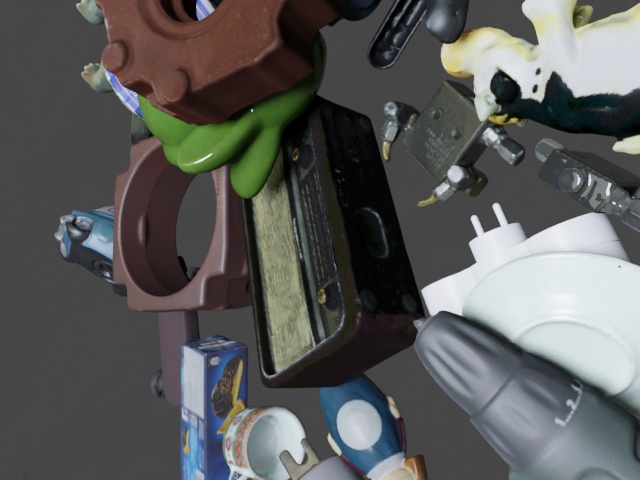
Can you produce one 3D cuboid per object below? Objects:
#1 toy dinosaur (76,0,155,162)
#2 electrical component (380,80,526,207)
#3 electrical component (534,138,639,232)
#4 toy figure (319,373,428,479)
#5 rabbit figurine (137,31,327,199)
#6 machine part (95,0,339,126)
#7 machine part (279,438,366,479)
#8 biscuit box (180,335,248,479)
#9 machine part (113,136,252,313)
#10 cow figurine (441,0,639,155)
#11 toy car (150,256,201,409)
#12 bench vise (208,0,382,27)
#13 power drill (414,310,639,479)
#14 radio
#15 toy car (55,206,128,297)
[{"bbox_3d":[-0.217,-0.272,0.684,0.192,0.131,0.404,-19,85,47],"label":"toy dinosaur"},{"bbox_3d":[0.091,-0.073,0.402,0.078,0.045,0.102,-53,56,38],"label":"electrical component"},{"bbox_3d":[0.160,-0.035,0.315,0.094,0.063,0.021,46,125,37],"label":"electrical component"},{"bbox_3d":[0.051,0.184,0.452,0.064,0.057,0.155,-49,56,25],"label":"toy figure"},{"bbox_3d":[-0.074,-0.122,0.437,0.170,0.121,0.159,2,78,41],"label":"rabbit figurine"},{"bbox_3d":[-0.075,-0.171,0.366,0.180,0.056,0.179,-2,85,23],"label":"machine part"},{"bbox_3d":[0.042,0.275,0.459,0.243,0.079,0.079,48,126,34],"label":"machine part"},{"bbox_3d":[-0.128,0.223,0.652,0.059,0.063,0.202,8,99,47],"label":"biscuit box"},{"bbox_3d":[-0.145,-0.020,0.611,0.201,0.087,0.201,-8,78,37],"label":"machine part"},{"bbox_3d":[0.151,-0.097,0.322,0.167,0.068,0.098,3,101,49],"label":"cow figurine"},{"bbox_3d":[-0.184,0.122,0.713,0.089,0.053,0.202,-7,87,33],"label":"toy car"},{"bbox_3d":[0.001,-0.283,0.442,0.240,0.128,0.224,-55,44,10],"label":"bench vise"},{"bbox_3d":[0.128,0.173,0.327,0.232,0.086,0.207,30,116,20],"label":"power drill"},{"bbox_3d":[-0.001,-0.001,0.458,0.131,0.073,0.229,-37,55,42],"label":"radio"},{"bbox_3d":[-0.292,0.005,0.782,0.109,0.161,0.103,-46,15,47],"label":"toy car"}]
